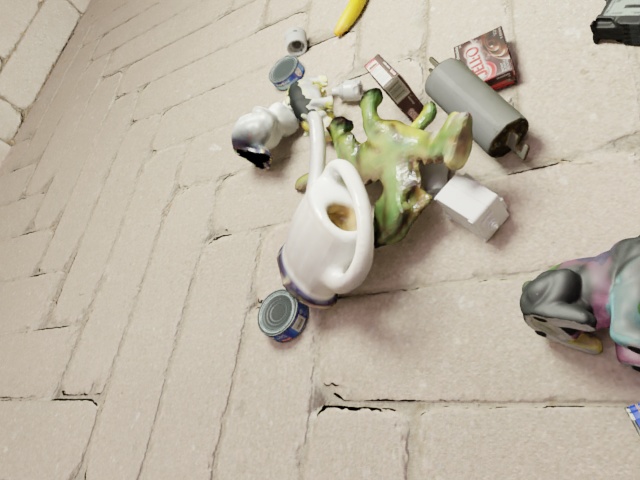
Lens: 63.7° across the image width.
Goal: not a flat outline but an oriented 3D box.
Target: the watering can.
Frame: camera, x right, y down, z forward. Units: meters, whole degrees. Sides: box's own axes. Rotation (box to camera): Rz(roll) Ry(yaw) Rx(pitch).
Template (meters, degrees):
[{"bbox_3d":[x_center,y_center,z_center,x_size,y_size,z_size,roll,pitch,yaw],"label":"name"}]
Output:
[{"bbox_3d":[0.003,-0.042,0.832,0.104,0.219,0.356,9,39,-25],"label":"watering can"}]

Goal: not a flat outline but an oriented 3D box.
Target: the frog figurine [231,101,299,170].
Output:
[{"bbox_3d":[-0.113,-0.240,1.084,0.123,0.161,0.135,19,-15,10],"label":"frog figurine"}]

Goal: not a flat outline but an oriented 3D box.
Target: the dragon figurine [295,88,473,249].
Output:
[{"bbox_3d":[0.087,-0.099,0.842,0.121,0.248,0.404,22,-39,-31],"label":"dragon figurine"}]
